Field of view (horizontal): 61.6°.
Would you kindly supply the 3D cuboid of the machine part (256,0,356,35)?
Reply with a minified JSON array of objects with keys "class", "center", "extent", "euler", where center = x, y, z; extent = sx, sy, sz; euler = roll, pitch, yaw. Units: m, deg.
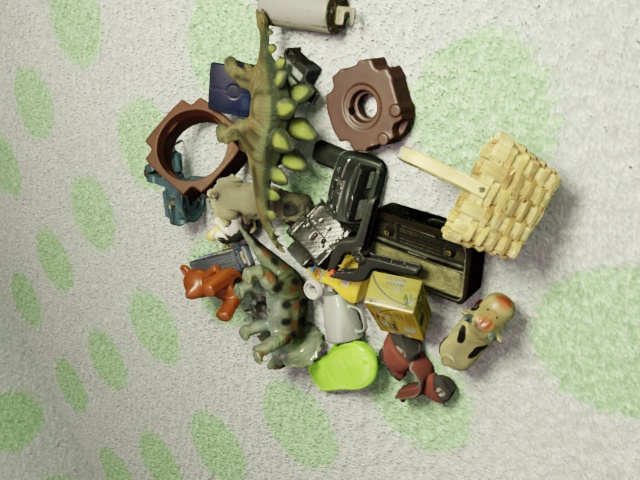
[{"class":"machine part","center":[-0.034,-0.442,1.029],"extent":[0.244,0.079,0.079],"euler":[21,120,33]}]

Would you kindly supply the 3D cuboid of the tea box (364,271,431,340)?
[{"class":"tea box","center":[0.153,0.129,1.033],"extent":[0.098,0.068,0.169],"euler":[11,156,21]}]

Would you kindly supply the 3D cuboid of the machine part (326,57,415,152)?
[{"class":"machine part","center":[0.091,-0.253,1.015],"extent":[0.180,0.056,0.179],"euler":[16,116,36]}]

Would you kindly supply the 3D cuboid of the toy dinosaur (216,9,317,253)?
[{"class":"toy dinosaur","center":[-0.109,-0.214,1.084],"extent":[0.199,0.105,0.470],"euler":[14,109,35]}]

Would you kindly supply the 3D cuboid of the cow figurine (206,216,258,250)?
[{"class":"cow figurine","center":[-0.219,-0.024,1.357],"extent":[0.098,0.068,0.167],"euler":[53,133,3]}]

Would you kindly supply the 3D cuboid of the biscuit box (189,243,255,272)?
[{"class":"biscuit box","center":[-0.264,0.061,1.428],"extent":[0.203,0.059,0.062],"euler":[-14,99,41]}]

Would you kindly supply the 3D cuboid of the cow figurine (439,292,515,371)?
[{"class":"cow figurine","center":[0.281,0.166,0.975],"extent":[0.085,0.127,0.194],"euler":[41,130,16]}]

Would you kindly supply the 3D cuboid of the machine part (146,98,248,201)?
[{"class":"machine part","center":[-0.285,-0.209,1.255],"extent":[0.201,0.087,0.201],"euler":[41,87,13]}]

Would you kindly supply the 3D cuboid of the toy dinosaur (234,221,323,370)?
[{"class":"toy dinosaur","center":[-0.090,0.146,1.247],"extent":[0.131,0.192,0.404],"euler":[21,117,54]}]

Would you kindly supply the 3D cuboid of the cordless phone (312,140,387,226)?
[{"class":"cordless phone","center":[0.037,-0.121,1.099],"extent":[0.184,0.088,0.146],"euler":[31,116,39]}]

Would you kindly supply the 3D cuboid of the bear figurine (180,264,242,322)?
[{"class":"bear figurine","center":[-0.287,0.123,1.350],"extent":[0.196,0.132,0.120],"euler":[-3,122,31]}]

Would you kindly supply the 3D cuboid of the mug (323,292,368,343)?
[{"class":"mug","center":[0.053,0.169,1.196],"extent":[0.110,0.081,0.107],"euler":[-14,89,48]}]

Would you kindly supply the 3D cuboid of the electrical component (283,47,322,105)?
[{"class":"electrical component","center":[-0.034,-0.328,1.093],"extent":[0.119,0.048,0.074],"euler":[45,130,17]}]

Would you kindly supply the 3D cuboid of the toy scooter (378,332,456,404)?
[{"class":"toy scooter","center":[0.186,0.280,1.136],"extent":[0.184,0.075,0.135],"euler":[50,132,7]}]

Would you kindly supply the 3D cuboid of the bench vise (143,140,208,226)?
[{"class":"bench vise","center":[-0.318,-0.139,1.363],"extent":[0.241,0.129,0.223],"euler":[5,102,17]}]

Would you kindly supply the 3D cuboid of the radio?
[{"class":"radio","center":[0.194,0.017,1.023],"extent":[0.230,0.073,0.131],"euler":[20,119,32]}]

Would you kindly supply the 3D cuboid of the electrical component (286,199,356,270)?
[{"class":"electrical component","center":[-0.002,-0.003,1.141],"extent":[0.134,0.058,0.115],"euler":[-46,65,3]}]

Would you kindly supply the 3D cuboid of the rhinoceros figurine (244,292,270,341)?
[{"class":"rhinoceros figurine","center":[-0.147,0.167,1.364],"extent":[0.112,0.073,0.190],"euler":[2,108,38]}]

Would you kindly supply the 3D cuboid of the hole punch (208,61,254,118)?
[{"class":"hole punch","center":[-0.183,-0.333,1.190],"extent":[0.116,0.092,0.142],"euler":[23,117,27]}]

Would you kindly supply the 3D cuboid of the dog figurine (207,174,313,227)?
[{"class":"dog figurine","center":[-0.130,-0.085,1.183],"extent":[0.191,0.172,0.121],"euler":[5,99,38]}]
